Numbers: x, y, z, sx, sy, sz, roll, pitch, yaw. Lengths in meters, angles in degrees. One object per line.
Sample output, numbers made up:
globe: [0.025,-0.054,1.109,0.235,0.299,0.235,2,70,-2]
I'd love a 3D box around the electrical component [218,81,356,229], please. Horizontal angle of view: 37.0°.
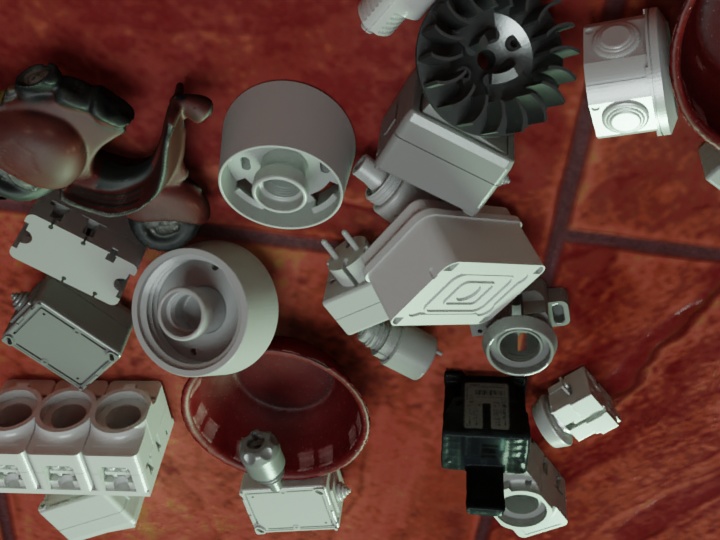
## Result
electrical component: [-0.054,-0.078,0.778,0.099,0.064,0.099,4,143,3]

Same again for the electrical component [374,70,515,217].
electrical component: [0.067,-0.088,0.739,0.096,0.061,0.061,25,128,-12]

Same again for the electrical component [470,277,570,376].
electrical component: [0.125,0.045,0.843,0.078,0.057,0.058,-7,128,13]

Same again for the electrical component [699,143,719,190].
electrical component: [0.271,-0.069,0.717,0.047,0.076,0.065,32,126,-18]

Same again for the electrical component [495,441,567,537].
electrical component: [0.144,0.193,0.962,0.050,0.055,0.089,-25,122,25]

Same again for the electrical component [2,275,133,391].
electrical component: [-0.243,0.041,0.887,0.096,0.061,0.062,38,124,-21]

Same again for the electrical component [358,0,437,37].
electrical component: [0.029,-0.181,0.680,0.043,0.043,0.081,33,126,-19]

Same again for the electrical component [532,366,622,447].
electrical component: [0.179,0.118,0.904,0.055,0.048,0.066,-33,118,21]

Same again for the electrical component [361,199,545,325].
electrical component: [0.067,-0.005,0.777,0.113,0.057,0.078,2,142,-44]

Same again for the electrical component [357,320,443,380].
electrical component: [0.027,0.059,0.879,0.078,0.040,0.040,28,127,-14]

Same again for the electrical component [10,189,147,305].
electrical component: [-0.214,-0.024,0.833,0.089,0.055,0.050,28,127,-15]

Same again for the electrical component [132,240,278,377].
electrical component: [-0.124,0.031,0.829,0.108,0.060,0.108,1,93,18]

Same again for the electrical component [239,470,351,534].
electrical component: [-0.054,0.198,0.990,0.096,0.061,0.061,-6,128,12]

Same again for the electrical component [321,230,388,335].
electrical component: [0.000,0.000,0.829,0.066,0.047,0.076,-23,122,24]

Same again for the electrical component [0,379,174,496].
electrical component: [-0.253,0.145,0.955,0.150,0.089,0.061,0,129,8]

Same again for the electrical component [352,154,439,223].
electrical component: [0.023,-0.059,0.781,0.062,0.043,0.043,35,125,-18]

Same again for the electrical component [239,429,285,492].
electrical component: [-0.079,0.165,0.911,0.035,0.035,0.061,-7,131,13]

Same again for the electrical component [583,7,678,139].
electrical component: [0.173,-0.123,0.685,0.051,0.080,0.080,-6,128,20]

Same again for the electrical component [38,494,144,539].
electrical component: [-0.245,0.214,1.028,0.096,0.061,0.061,-20,124,22]
